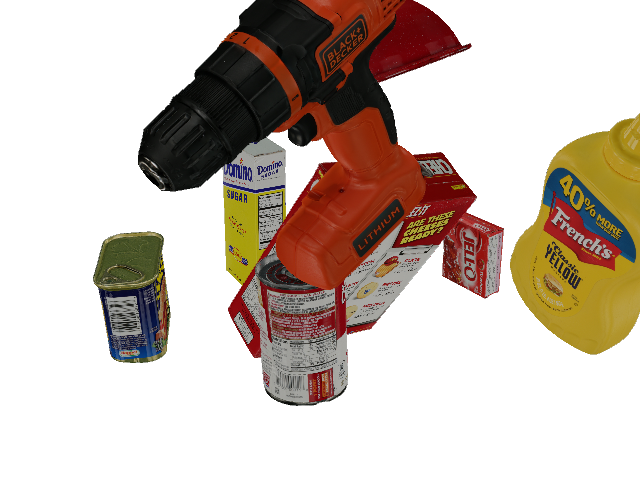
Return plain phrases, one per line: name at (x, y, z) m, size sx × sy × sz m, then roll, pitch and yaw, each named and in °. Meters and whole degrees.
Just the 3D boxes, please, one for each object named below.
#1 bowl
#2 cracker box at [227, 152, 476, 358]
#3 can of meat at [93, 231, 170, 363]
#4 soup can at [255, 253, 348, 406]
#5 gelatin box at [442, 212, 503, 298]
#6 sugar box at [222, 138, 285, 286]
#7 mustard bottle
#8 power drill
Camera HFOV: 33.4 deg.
bowl at (0.029, -0.143, 0.807) m, size 0.162 × 0.055 × 0.162 m, roll -20°, pitch 7°, yaw 2°
cracker box at (0.026, 0.013, 1.031) m, size 0.163 × 0.072 × 0.214 m, roll -9°, pitch -35°, yaw -41°
can of meat at (-0.169, 0.052, 0.977) m, size 0.057 × 0.084 × 0.102 m, roll -4°, pitch 27°, yaw -2°
soup can at (-0.013, 0.066, 0.813) m, size 0.068 × 0.102 × 0.068 m, roll -2°, pitch 22°, yaw 1°
gelatin box at (0.183, 0.015, 1.291) m, size 0.030 × 0.089 × 0.073 m, roll -21°, pitch 34°, yaw -33°
sugar box at (-0.076, -0.031, 1.216) m, size 0.048 × 0.176 × 0.093 m, roll -15°, pitch 28°, yaw -25°
mustard bottle at (0.183, -0.012, 0.686) m, size 0.058 × 0.096 × 0.192 m, roll -24°, pitch -31°, yaw -23°
power drill at (-0.008, -0.053, 0.599) m, size 0.057 × 0.184 × 0.187 m, roll 35°, pitch -21°, yaw 30°
